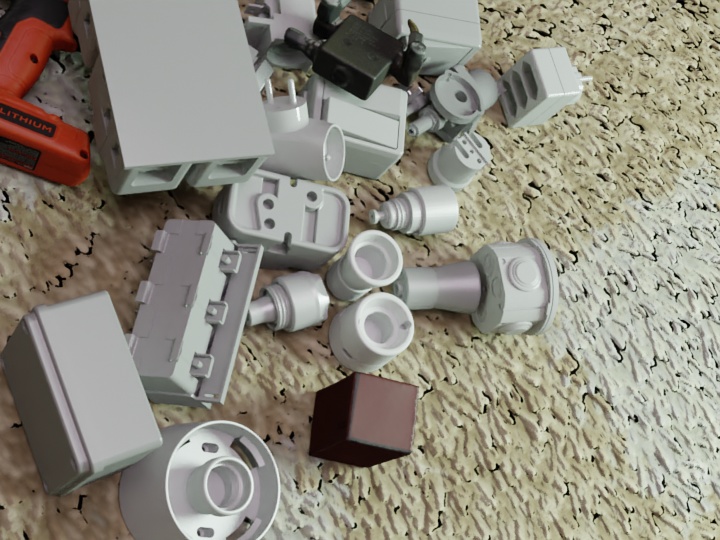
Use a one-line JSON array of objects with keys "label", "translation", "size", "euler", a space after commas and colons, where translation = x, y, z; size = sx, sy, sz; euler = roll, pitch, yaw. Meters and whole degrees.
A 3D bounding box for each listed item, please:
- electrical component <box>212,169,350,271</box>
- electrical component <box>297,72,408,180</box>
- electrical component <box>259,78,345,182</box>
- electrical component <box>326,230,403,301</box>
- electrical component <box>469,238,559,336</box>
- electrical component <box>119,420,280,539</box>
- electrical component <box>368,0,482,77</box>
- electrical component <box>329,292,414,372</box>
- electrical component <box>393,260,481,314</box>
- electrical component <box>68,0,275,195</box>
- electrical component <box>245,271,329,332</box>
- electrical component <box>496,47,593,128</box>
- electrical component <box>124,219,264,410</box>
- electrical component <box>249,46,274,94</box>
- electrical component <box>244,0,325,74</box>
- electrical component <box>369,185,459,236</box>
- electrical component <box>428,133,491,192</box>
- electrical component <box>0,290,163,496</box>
[{"label": "electrical component", "translation": [-0.063, -0.036, 0.823], "size": [0.095, 0.059, 0.053], "euler": [13, 67, -20]}, {"label": "electrical component", "translation": [-0.014, -0.121, 0.874], "size": [0.096, 0.061, 0.061], "euler": [13, 67, -20]}, {"label": "electrical component", "translation": [-0.056, -0.107, 0.815], "size": [0.043, 0.077, 0.079], "euler": [-53, 142, -55]}, {"label": "electrical component", "translation": [0.000, 0.000, 0.834], "size": [0.044, 0.065, 0.044], "euler": [8, 70, -21]}, {"label": "electrical component", "translation": [0.124, 0.014, 0.878], "size": [0.051, 0.080, 0.080], "euler": [-3, 73, -19]}, {"label": "electrical component", "translation": [-0.108, 0.153, 0.747], "size": [0.099, 0.064, 0.099], "euler": [14, 67, -35]}, {"label": "electrical component", "translation": [0.062, -0.204, 0.937], "size": [0.096, 0.062, 0.061], "euler": [5, 70, -23]}, {"label": "electrical component", "translation": [0.010, 0.047, 0.833], "size": [0.055, 0.047, 0.055], "euler": [8, 69, -22]}, {"label": "electrical component", "translation": [0.060, 0.015, 0.871], "size": [0.065, 0.044, 0.044], "euler": [-1, 72, -19]}, {"label": "electrical component", "translation": [-0.140, -0.152, 0.763], "size": [0.105, 0.060, 0.186], "euler": [-8, 76, -26]}, {"label": "electrical component", "translation": [-0.058, 0.026, 0.812], "size": [0.062, 0.043, 0.043], "euler": [-15, 79, -26]}, {"label": "electrical component", "translation": [0.175, -0.166, 0.971], "size": [0.077, 0.066, 0.047], "euler": [-10, 77, -27]}, {"label": "electrical component", "translation": [-0.124, 0.029, 0.763], "size": [0.079, 0.063, 0.121], "euler": [3, 65, 20]}, {"label": "electrical component", "translation": [-0.105, -0.151, 0.846], "size": [0.057, 0.058, 0.078], "euler": [32, 62, -8]}, {"label": "electrical component", "translation": [-0.061, -0.203, 0.893], "size": [0.081, 0.042, 0.063], "euler": [3, 69, -24]}, {"label": "electrical component", "translation": [0.045, -0.048, 0.886], "size": [0.078, 0.040, 0.040], "euler": [-8, 76, -26]}, {"label": "electrical component", "translation": [0.085, -0.092, 0.916], "size": [0.040, 0.046, 0.040], "euler": [8, 69, -22]}, {"label": "electrical component", "translation": [-0.183, 0.082, 0.699], "size": [0.056, 0.109, 0.108], "euler": [-17, 80, -31]}]
